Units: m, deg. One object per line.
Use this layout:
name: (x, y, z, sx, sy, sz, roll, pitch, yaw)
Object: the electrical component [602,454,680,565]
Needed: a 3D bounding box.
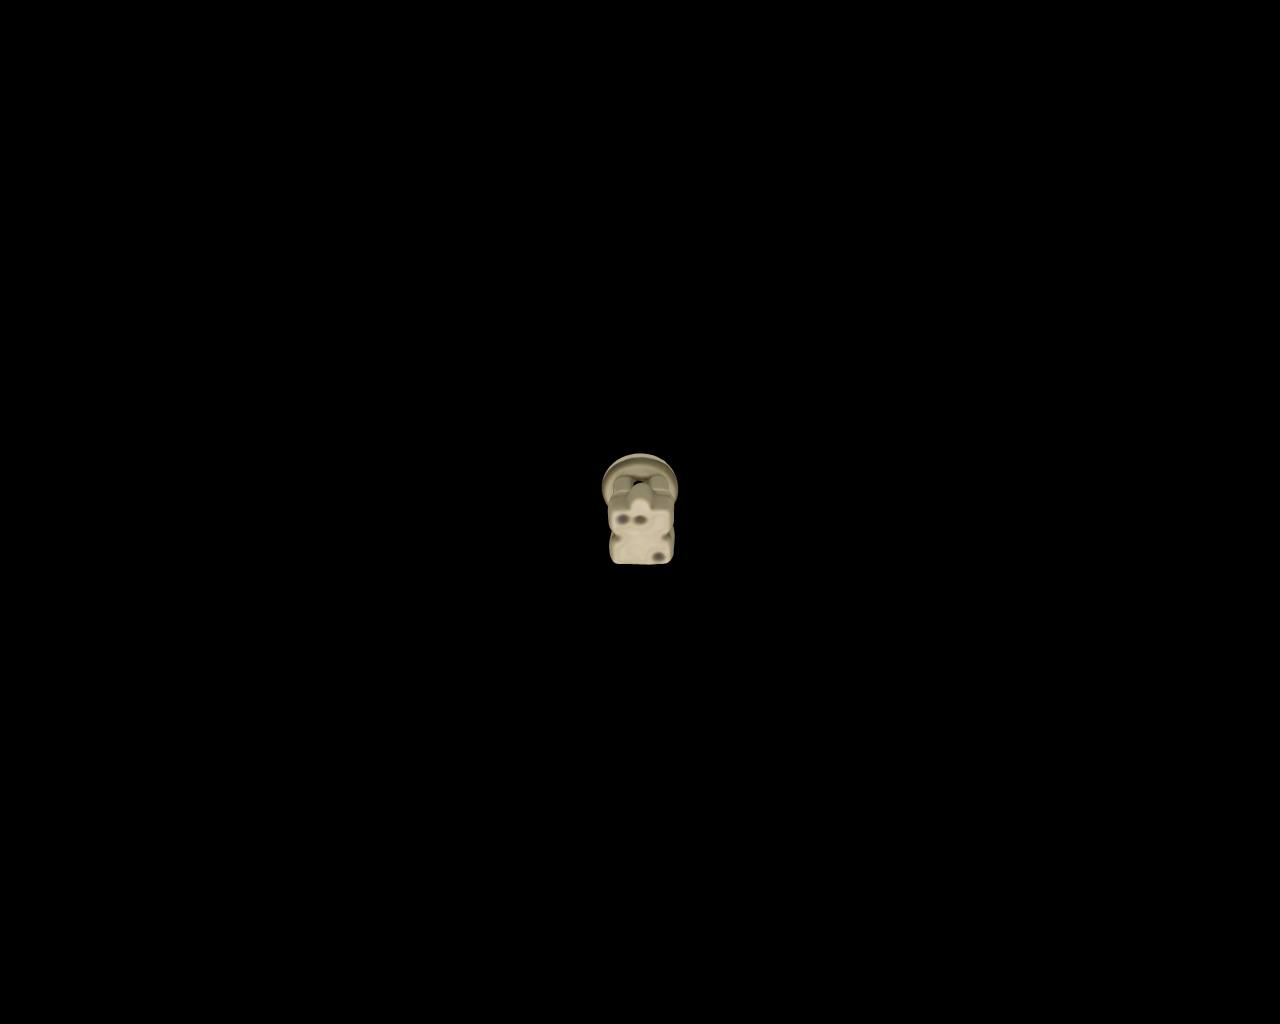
electrical component: (0.001, -0.003, 0.650, 0.048, 0.066, 0.055, 0, 40, 0)
